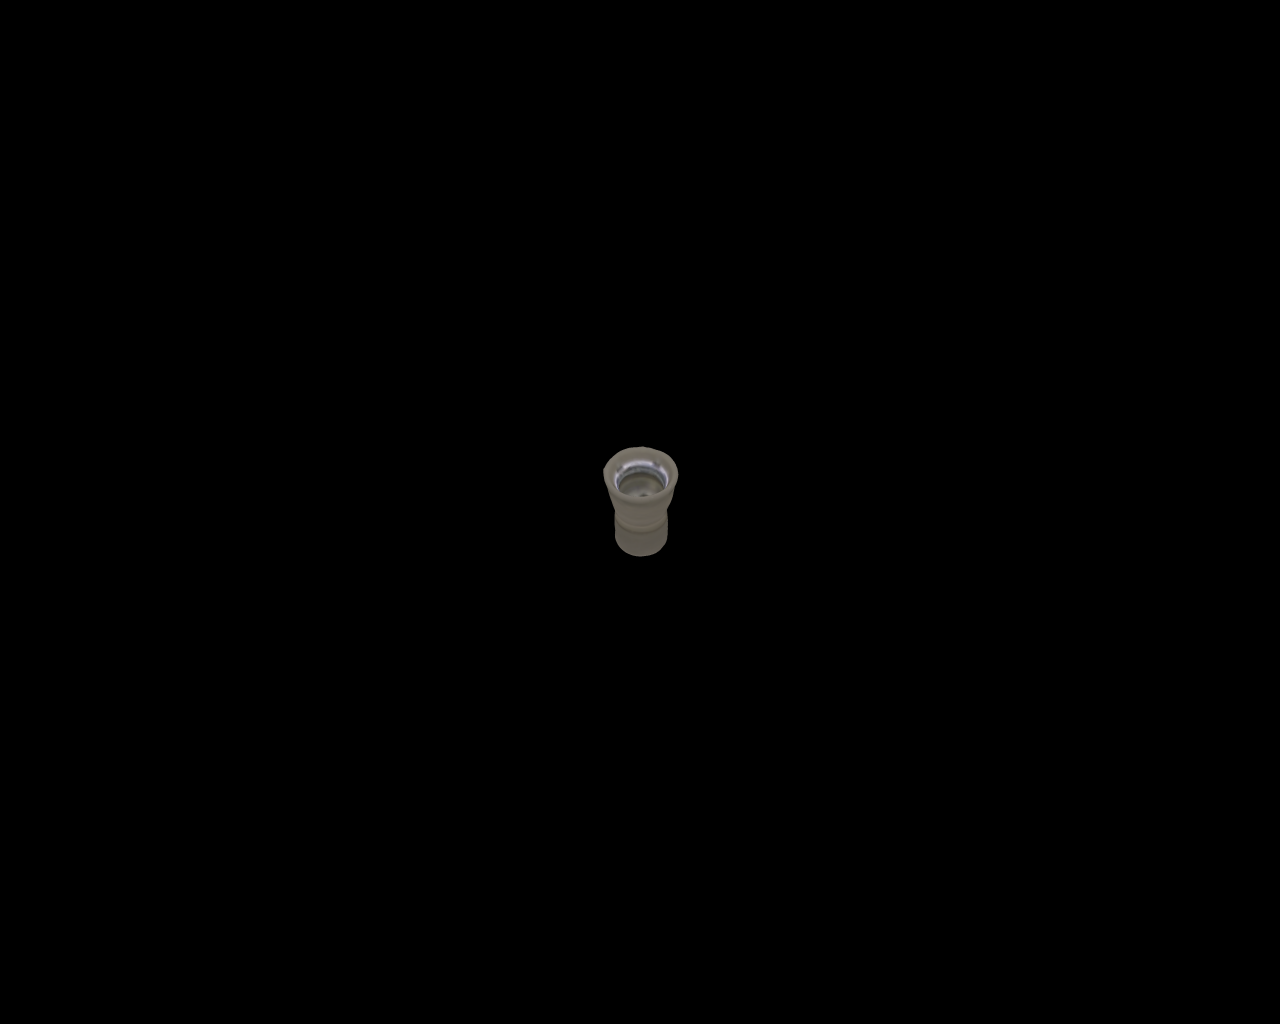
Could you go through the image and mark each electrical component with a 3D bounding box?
[{"bbox_3d":[0.001,-0.003,0.650,0.044,0.044,0.065,0,-41,0],"label":"electrical component"}]
